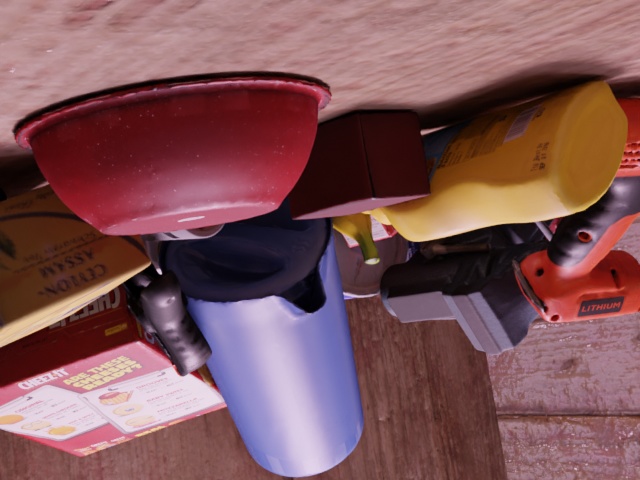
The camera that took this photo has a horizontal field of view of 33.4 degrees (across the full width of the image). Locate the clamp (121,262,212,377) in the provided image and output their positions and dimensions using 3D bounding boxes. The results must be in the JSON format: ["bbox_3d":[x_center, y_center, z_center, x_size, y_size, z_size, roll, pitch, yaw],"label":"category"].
[{"bbox_3d":[-0.108,0.045,0.724,0.039,0.171,0.120,-34,-136,-8],"label":"clamp"}]

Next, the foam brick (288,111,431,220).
[{"bbox_3d":[0.021,-0.045,0.653,0.051,0.053,0.078,-6,176,-40],"label":"foam brick"}]

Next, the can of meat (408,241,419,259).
[{"bbox_3d":[0.104,-0.012,1.092,0.057,0.084,0.102,-10,176,12],"label":"can of meat"}]

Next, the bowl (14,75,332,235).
[{"bbox_3d":[-0.070,-0.037,0.544,0.162,0.055,0.162,-9,177,-1],"label":"bowl"}]

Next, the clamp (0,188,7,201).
[{"bbox_3d":[-0.297,0.003,0.716,0.164,0.036,0.210,-7,172,-19],"label":"clamp"}]

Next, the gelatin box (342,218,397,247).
[{"bbox_3d":[0.064,-0.027,0.964,0.073,0.030,0.089,-36,-173,-23],"label":"gelatin box"}]

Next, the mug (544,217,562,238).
[{"bbox_3d":[0.255,-0.029,1.089,0.081,0.093,0.117,-14,-153,-8],"label":"mug"}]

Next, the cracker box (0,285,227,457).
[{"bbox_3d":[-0.183,0.108,0.890,0.164,0.072,0.213,-20,154,9],"label":"cracker box"}]

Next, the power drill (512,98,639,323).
[{"bbox_3d":[0.231,-0.026,0.754,0.184,0.057,0.188,-2,135,-24],"label":"power drill"}]

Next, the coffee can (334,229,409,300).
[{"bbox_3d":[0.012,0.011,1.066,0.102,0.103,0.140,-8,176,-23],"label":"coffee can"}]

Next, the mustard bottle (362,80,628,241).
[{"bbox_3d":[0.093,-0.042,0.679,0.192,0.058,0.096,-12,-146,47],"label":"mustard bottle"}]

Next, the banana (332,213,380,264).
[{"bbox_3d":[-0.003,-0.017,0.885,0.037,0.069,0.198,4,180,-21],"label":"banana"}]

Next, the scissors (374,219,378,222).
[{"bbox_3d":[0.038,-0.030,0.880,0.202,0.016,0.096,1,-167,39],"label":"scissors"}]

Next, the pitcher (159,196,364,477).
[{"bbox_3d":[-0.041,0.077,0.873,0.145,0.149,0.243,-5,132,10],"label":"pitcher"}]
